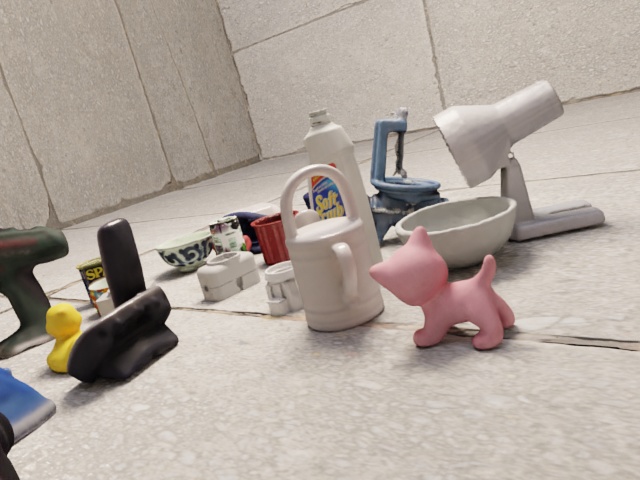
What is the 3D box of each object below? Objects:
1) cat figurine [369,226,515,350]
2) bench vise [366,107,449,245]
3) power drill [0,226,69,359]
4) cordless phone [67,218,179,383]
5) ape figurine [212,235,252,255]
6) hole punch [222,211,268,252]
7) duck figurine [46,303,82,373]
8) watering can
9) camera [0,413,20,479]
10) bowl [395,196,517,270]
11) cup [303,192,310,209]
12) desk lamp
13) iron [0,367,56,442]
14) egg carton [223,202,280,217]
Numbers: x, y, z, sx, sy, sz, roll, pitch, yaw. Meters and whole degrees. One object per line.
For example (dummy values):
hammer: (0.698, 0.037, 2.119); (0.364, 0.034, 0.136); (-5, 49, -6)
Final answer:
cat figurine: (0.120, 0.044, 0.580); (0.127, 0.118, 0.067); (-6, 16, 32)
bench vise: (0.108, -0.102, 0.972); (0.207, 0.220, 0.121); (-18, 14, -13)
power drill: (-0.514, 0.078, 0.930); (0.230, 0.208, 0.075); (-24, 16, -34)
cordless phone: (-0.269, 0.074, 0.731); (0.094, 0.185, 0.148); (-9, 15, 23)
ape figurine: (-0.183, 0.001, 1.143); (0.077, 0.092, 0.076); (-9, 14, 23)
hole punch: (-0.141, -0.027, 1.216); (0.108, 0.091, 0.101); (-4, 17, 38)
duck figurine: (-0.352, 0.131, 0.802); (0.078, 0.086, 0.104); (-23, 15, -30)
watering can: (0.004, 0.003, 0.707); (0.101, 0.194, 0.172); (-24, 16, -33)
camera: (-0.321, 0.191, 0.490); (0.143, 0.101, 0.137); (-12, 14, 11)
bowl: (0.192, -0.004, 0.793); (0.167, 0.075, 0.167); (-14, 13, 4)
cup: (0.030, -0.062, 1.167); (0.118, 0.095, 0.091); (-21, 15, -25)
desk lamp: (0.283, -0.112, 0.839); (0.203, 0.214, 0.118); (-12, 14, 10)
iron: (-0.418, 0.175, 0.573); (0.259, 0.141, 0.118); (-25, 17, -36)
egg carton: (-0.160, -0.039, 1.333); (0.150, 0.069, 0.107); (-19, 14, -16)
